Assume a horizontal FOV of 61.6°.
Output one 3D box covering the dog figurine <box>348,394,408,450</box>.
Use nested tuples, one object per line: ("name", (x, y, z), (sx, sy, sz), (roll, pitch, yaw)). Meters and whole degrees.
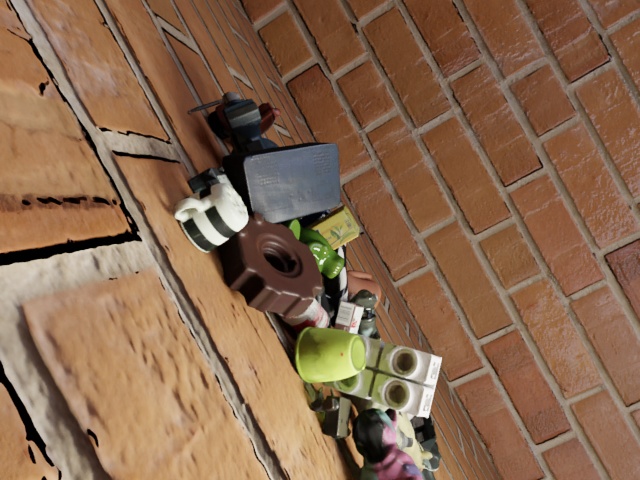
("dog figurine", (0.092, 0.325, 1.043), (0.121, 0.172, 0.190), (22, 69, -26))

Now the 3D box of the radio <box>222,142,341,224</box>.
("radio", (-0.063, -0.107, 1.006), (0.229, 0.073, 0.131), (-17, 107, -40))

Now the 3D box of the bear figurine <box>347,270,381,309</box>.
("bear figurine", (0.051, 0.117, 1.350), (0.196, 0.132, 0.120), (28, 58, -15))

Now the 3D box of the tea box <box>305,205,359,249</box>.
("tea box", (-0.002, -0.004, 1.170), (0.068, 0.170, 0.098), (60, 12, -8))

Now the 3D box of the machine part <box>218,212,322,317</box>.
("machine part", (-0.075, 0.039, 0.850), (0.179, 0.056, 0.179), (32, 31, -22))

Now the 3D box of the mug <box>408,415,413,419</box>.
("mug", (0.170, 0.366, 1.282), (0.107, 0.081, 0.110), (48, 18, -18))

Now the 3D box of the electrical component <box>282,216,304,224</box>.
("electrical component", (-0.061, -0.074, 1.173), (0.058, 0.134, 0.115), (58, 8, -10))

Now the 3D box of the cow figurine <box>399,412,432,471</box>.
("cow figurine", (0.165, 0.409, 1.125), (0.194, 0.085, 0.127), (57, 7, -26))

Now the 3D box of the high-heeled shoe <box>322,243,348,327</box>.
("high-heeled shoe", (0.046, 0.079, 1.253), (0.145, 0.086, 0.249), (51, 42, -30))

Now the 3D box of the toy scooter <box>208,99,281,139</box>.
("toy scooter", (-0.162, -0.273, 1.217), (0.075, 0.135, 0.183), (65, 12, 12))

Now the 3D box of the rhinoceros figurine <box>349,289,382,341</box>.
("rhinoceros figurine", (0.107, 0.198, 1.257), (0.112, 0.073, 0.190), (-86, 173, -49))

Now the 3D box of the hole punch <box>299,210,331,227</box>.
("hole punch", (0.001, -0.015, 1.356), (0.115, 0.142, 0.092), (45, 12, -13))

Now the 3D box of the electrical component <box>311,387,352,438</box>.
("electrical component", (0.022, 0.283, 0.883), (0.102, 0.045, 0.078), (36, 56, -62))

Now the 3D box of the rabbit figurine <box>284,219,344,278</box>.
("rabbit figurine", (-0.042, 0.037, 1.035), (0.159, 0.121, 0.170), (66, 24, -11))

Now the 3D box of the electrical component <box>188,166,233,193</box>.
("electrical component", (-0.173, -0.076, 0.870), (0.074, 0.048, 0.119), (59, 11, -10))

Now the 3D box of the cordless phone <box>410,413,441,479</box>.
("cordless phone", (0.259, 0.536, 1.321), (0.147, 0.089, 0.184), (-83, 154, -75))

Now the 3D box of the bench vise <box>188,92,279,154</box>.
("bench vise", (-0.150, -0.185, 1.123), (0.223, 0.129, 0.240), (53, -12, 6))

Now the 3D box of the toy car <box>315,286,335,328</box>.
("toy car", (-0.004, 0.155, 1.066), (0.202, 0.056, 0.073), (-93, 159, -65))

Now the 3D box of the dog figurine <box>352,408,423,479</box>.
("dog figurine", (0.117, 0.384, 0.881), (0.191, 0.108, 0.219), (57, 10, -27))
